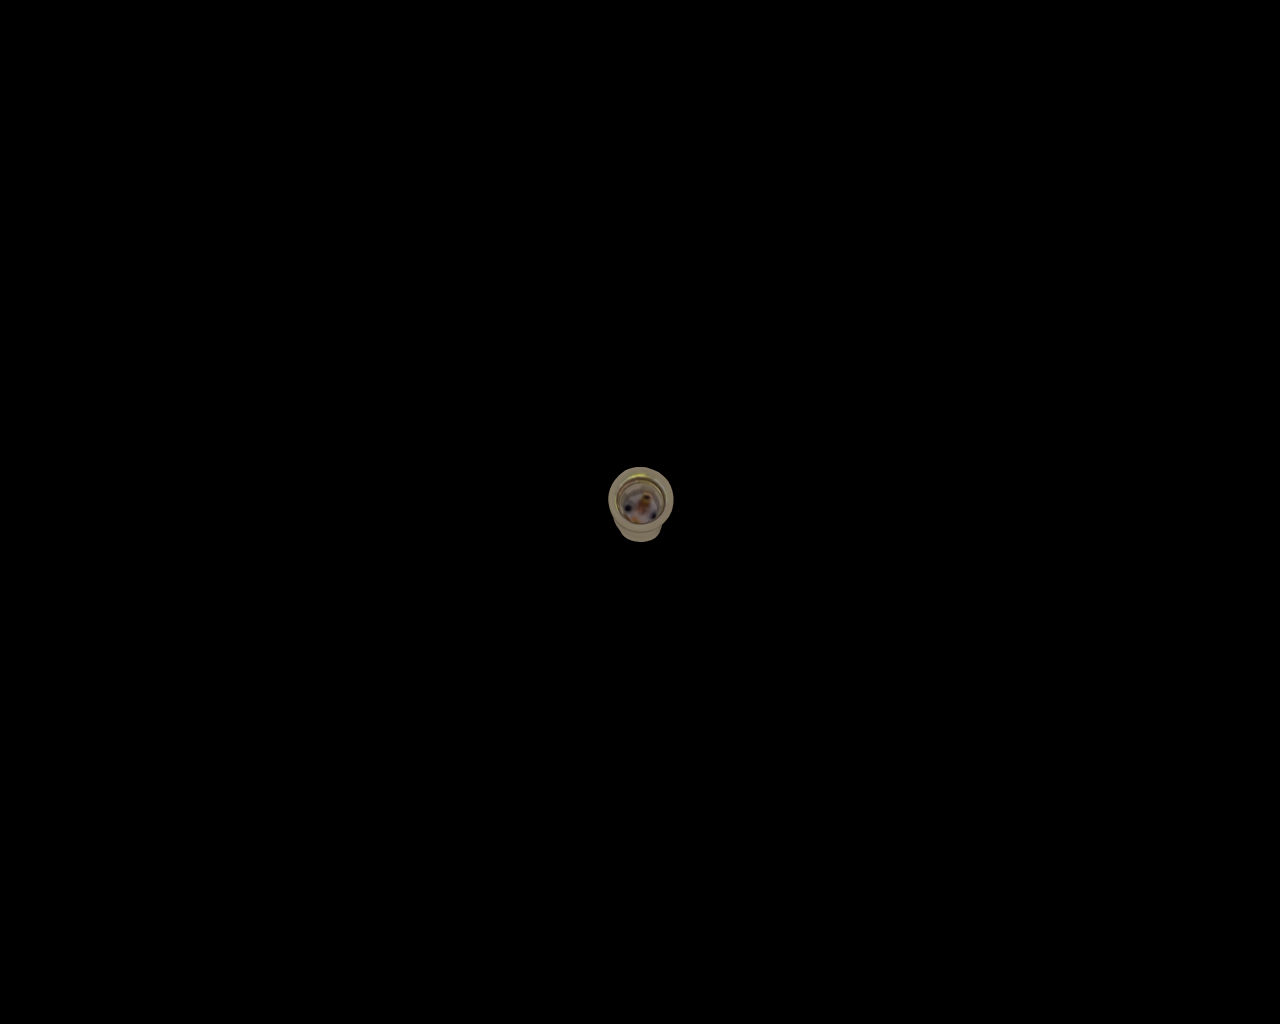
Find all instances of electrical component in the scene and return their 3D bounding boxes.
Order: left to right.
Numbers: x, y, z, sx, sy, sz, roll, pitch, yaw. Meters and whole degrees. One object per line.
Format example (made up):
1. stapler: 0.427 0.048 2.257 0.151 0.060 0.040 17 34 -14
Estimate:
1. electrical component: 0.001 -0.003 0.650 0.040 0.040 0.046 0 -16 0
